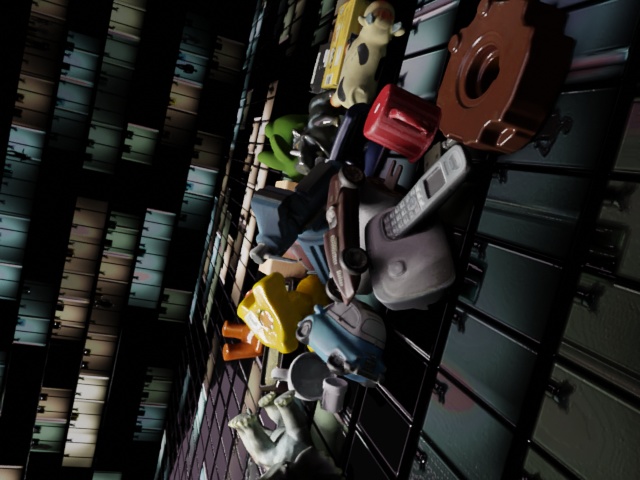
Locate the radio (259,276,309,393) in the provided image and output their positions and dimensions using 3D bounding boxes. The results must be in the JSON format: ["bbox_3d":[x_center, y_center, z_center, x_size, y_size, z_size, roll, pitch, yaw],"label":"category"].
[{"bbox_3d":[-0.059,0.192,1.085,0.131,0.073,0.229,151,128,-65],"label":"radio"}]

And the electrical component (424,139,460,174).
[{"bbox_3d":[0.158,-0.098,0.715,0.094,0.021,0.063,134,143,-59],"label":"electrical component"}]

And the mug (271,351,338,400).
[{"bbox_3d":[-0.032,0.244,0.945,0.107,0.110,0.081,114,156,-67],"label":"mug"}]

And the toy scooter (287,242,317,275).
[{"bbox_3d":[-0.025,0.013,1.062,0.075,0.135,0.184,-41,-2,-7],"label":"toy scooter"}]

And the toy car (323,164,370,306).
[{"bbox_3d":[0.031,-0.010,0.722,0.089,0.053,0.202,116,160,-53],"label":"toy car"}]

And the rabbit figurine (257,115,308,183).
[{"bbox_3d":[-0.054,-0.202,1.221,0.121,0.159,0.170,-47,50,40],"label":"rabbit figurine"}]

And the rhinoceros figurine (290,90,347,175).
[{"bbox_3d":[-0.003,-0.216,1.068,0.073,0.112,0.190,58,-140,-56],"label":"rhinoceros figurine"}]

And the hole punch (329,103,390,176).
[{"bbox_3d":[0.063,-0.175,0.934,0.116,0.092,0.142,-102,26,-57],"label":"hole punch"}]

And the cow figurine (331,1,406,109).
[{"bbox_3d":[0.084,-0.329,0.963,0.127,0.085,0.194,-129,55,-73],"label":"cow figurine"}]

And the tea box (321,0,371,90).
[{"bbox_3d":[0.064,-0.381,1.071,0.098,0.068,0.169,-143,67,-69],"label":"tea box"}]

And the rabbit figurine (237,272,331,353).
[{"bbox_3d":[-0.034,0.120,0.969,0.162,0.173,0.121,42,127,17],"label":"rabbit figurine"}]

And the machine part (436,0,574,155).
[{"bbox_3d":[0.197,-0.183,0.603,0.179,0.056,0.179,-170,90,-70],"label":"machine part"}]

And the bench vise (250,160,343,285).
[{"bbox_3d":[-0.011,-0.004,0.878,0.129,0.240,0.224,6,48,32],"label":"bench vise"}]

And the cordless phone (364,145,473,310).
[{"bbox_3d":[0.135,-0.012,0.646,0.184,0.089,0.147,-54,30,42],"label":"cordless phone"}]

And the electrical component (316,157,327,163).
[{"bbox_3d":[-0.007,-0.213,1.167,0.047,0.075,0.119,120,150,-42],"label":"electrical component"}]

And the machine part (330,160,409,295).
[{"bbox_3d":[0.075,-0.006,0.817,0.079,0.079,0.243,-115,40,-60],"label":"machine part"}]

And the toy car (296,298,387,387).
[{"bbox_3d":[0.043,0.138,0.792,0.103,0.109,0.162,-60,29,0],"label":"toy car"}]

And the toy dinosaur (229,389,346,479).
[{"bbox_3d":[-0.060,0.364,0.920,0.192,0.131,0.404,61,168,8],"label":"toy dinosaur"}]

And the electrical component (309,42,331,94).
[{"bbox_3d":[0.028,-0.372,1.186,0.134,0.058,0.114,-130,52,-66],"label":"electrical component"}]

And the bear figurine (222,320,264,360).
[{"bbox_3d":[-0.157,0.190,1.291,0.120,0.132,0.195,-104,26,-51],"label":"bear figurine"}]
